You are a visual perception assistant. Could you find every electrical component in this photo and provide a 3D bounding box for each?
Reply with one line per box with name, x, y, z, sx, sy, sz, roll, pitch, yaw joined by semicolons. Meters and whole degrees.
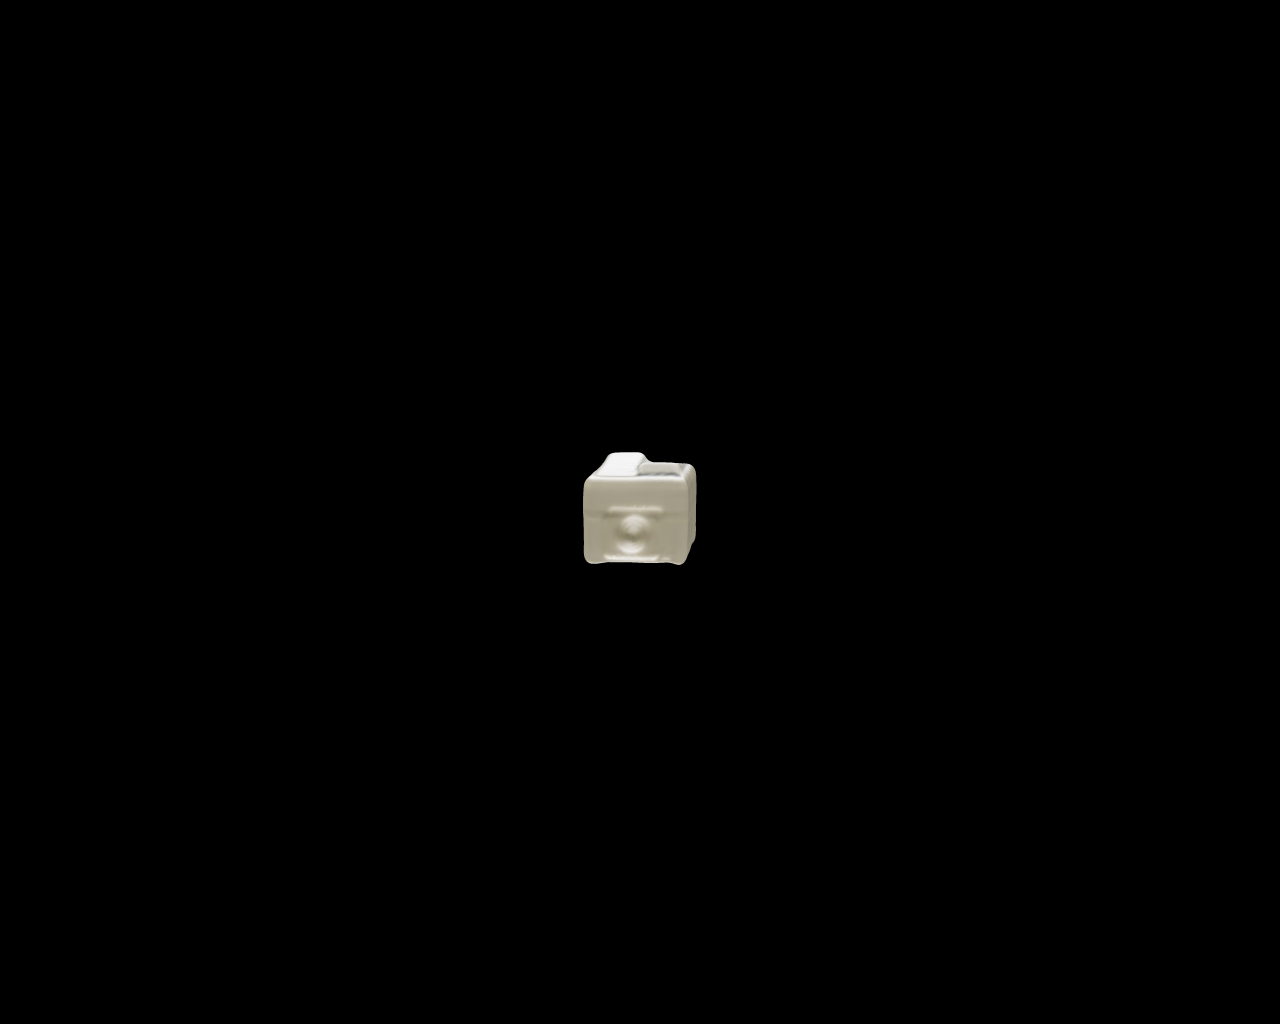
electrical component;0.001;-0.003;0.650;0.062;0.061;0.096;1;9;7
